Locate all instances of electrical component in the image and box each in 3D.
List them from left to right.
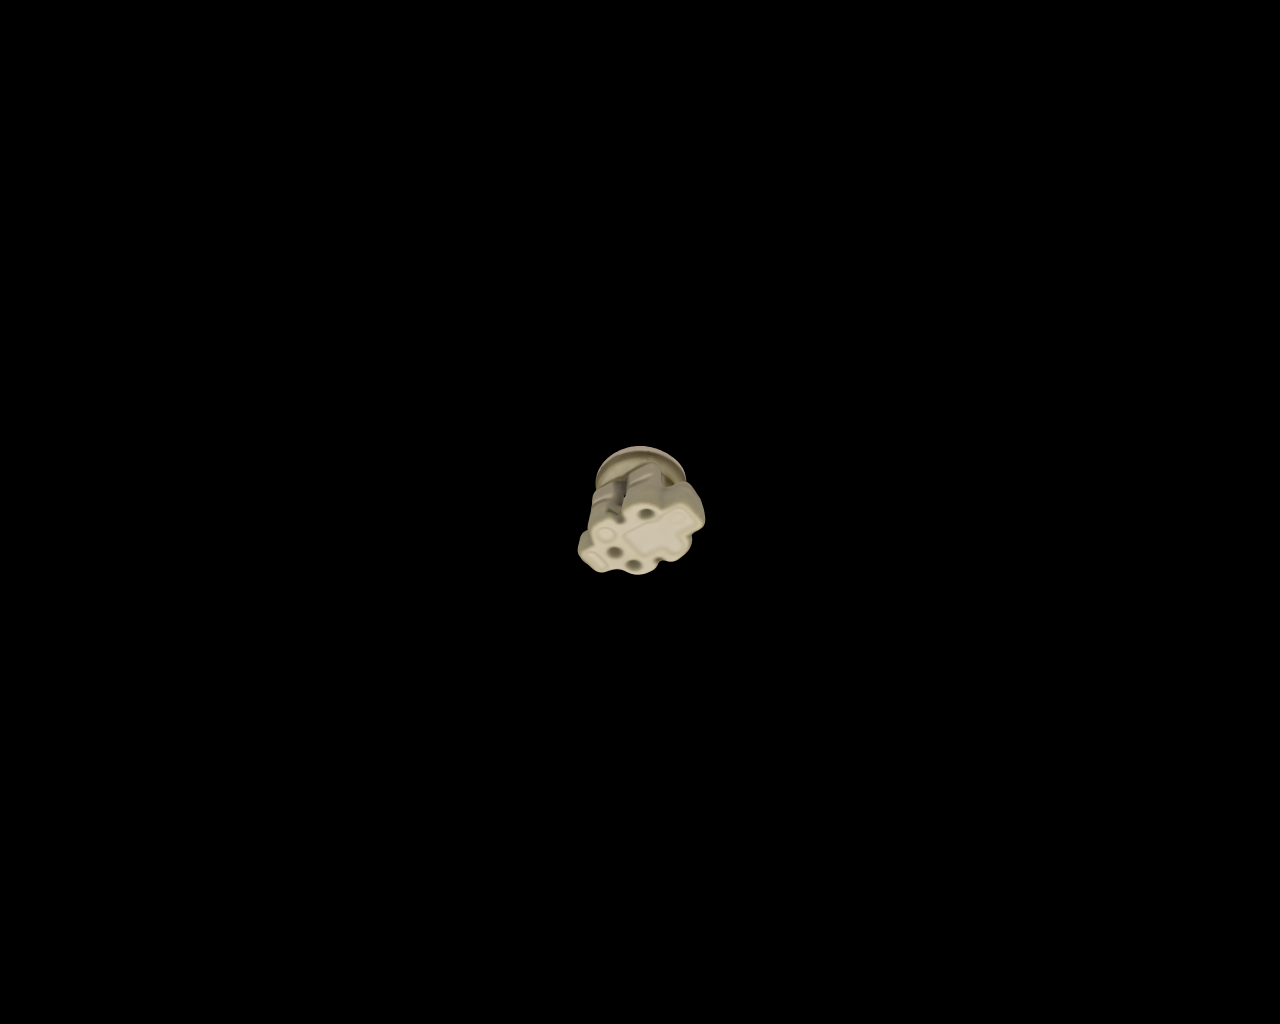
[{"bbox_3d":[0.001,-0.003,0.650,0.078,0.057,0.058,-27,-53,22],"label":"electrical component"}]
